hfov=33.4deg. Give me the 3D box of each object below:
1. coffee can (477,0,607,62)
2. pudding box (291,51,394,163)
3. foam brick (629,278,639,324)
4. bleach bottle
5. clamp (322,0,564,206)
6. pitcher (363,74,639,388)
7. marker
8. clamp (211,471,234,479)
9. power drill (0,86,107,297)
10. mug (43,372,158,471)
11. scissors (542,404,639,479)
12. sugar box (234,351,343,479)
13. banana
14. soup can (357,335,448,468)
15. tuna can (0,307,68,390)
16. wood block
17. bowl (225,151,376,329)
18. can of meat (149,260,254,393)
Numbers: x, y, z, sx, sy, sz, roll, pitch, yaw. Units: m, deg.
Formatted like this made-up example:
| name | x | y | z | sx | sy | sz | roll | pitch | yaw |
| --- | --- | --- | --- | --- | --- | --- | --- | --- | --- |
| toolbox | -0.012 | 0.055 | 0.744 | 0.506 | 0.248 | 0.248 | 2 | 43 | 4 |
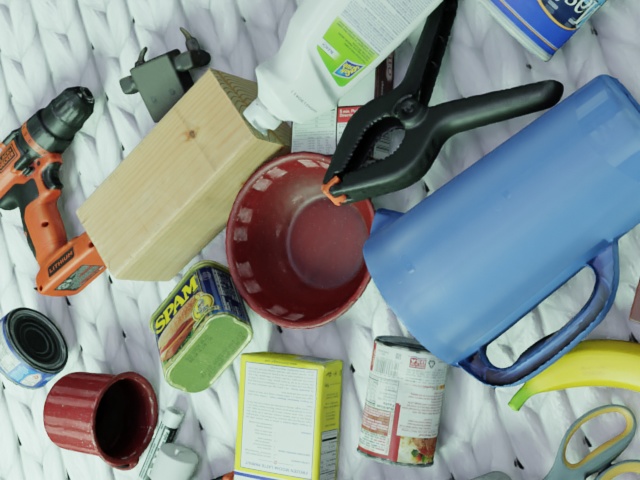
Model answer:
| name | x | y | z | sx | sy | sz | roll | pitch | yaw |
| --- | --- | --- | --- | --- | --- | --- | --- | --- | --- |
| coffee can | 0.196 | -0.228 | 0.852 | 0.140 | 0.102 | 0.103 | -46 | 67 | 20 |
| pudding box | 0.020 | -0.127 | 0.986 | 0.090 | 0.039 | 0.113 | 1 | 85 | 30 |
| foam brick | 0.285 | 0.048 | 0.815 | 0.078 | 0.051 | 0.053 | 19 | 98 | 30 |
| bleach bottle | 0.024 | -0.193 | 0.911 | 0.251 | 0.102 | 0.068 | -45 | 34 | 11 |
| clamp | 0.091 | -0.102 | 0.901 | 0.210 | 0.036 | 0.165 | -47 | 51 | 1 |
| pitcher | 0.169 | -0.008 | 0.846 | 0.243 | 0.145 | 0.149 | -39 | 112 | 19 |
| marker | -0.169 | 0.226 | 1.087 | 0.020 | 0.020 | 0.121 | 29 | 102 | 28 |
| clamp | -0.117 | 0.307 | 1.041 | 0.120 | 0.039 | 0.171 | 39 | 104 | 5 |
| power drill | -0.279 | -0.048 | 1.146 | 0.185 | 0.057 | 0.188 | -40 | 66 | 26 |
| mug | -0.222 | 0.187 | 1.089 | 0.082 | 0.093 | 0.117 | 1 | 124 | 35 |
| scissors | 0.187 | 0.217 | 0.844 | 0.096 | 0.016 | 0.201 | 44 | 87 | 13 |
| sugar box | -0.031 | 0.196 | 0.994 | 0.093 | 0.048 | 0.176 | 4 | 92 | 30 |
| banana | 0.251 | 0.115 | 0.836 | 0.198 | 0.037 | 0.069 | 5 | 80 | 25 |
| soup can | 0.072 | 0.138 | 0.924 | 0.069 | 0.068 | 0.102 | 9 | 92 | 30 |
| tuna can | -0.311 | 0.114 | 1.137 | 0.034 | 0.086 | 0.086 | -38 | 70 | 21 |
| wood block | -0.129 | -0.058 | 1.039 | 0.206 | 0.090 | 0.091 | -42 | 67 | 22 |
| bowl | -0.006 | 0.001 | 0.984 | 0.162 | 0.055 | 0.162 | -2 | 86 | 30 |
| can of meat | -0.113 | 0.085 | 1.021 | 0.102 | 0.057 | 0.084 | -49 | 34 | 18 |
